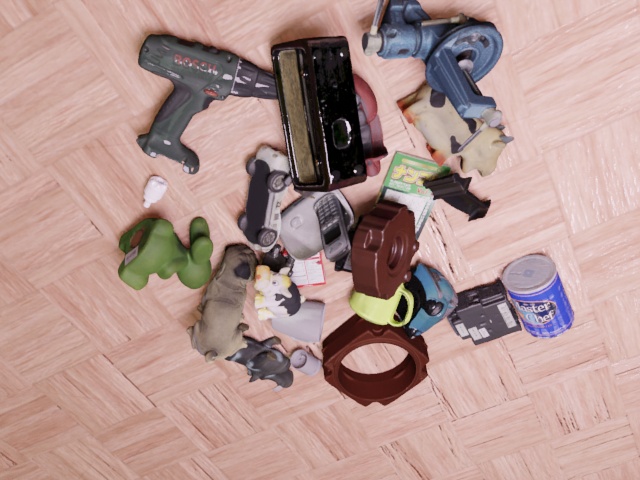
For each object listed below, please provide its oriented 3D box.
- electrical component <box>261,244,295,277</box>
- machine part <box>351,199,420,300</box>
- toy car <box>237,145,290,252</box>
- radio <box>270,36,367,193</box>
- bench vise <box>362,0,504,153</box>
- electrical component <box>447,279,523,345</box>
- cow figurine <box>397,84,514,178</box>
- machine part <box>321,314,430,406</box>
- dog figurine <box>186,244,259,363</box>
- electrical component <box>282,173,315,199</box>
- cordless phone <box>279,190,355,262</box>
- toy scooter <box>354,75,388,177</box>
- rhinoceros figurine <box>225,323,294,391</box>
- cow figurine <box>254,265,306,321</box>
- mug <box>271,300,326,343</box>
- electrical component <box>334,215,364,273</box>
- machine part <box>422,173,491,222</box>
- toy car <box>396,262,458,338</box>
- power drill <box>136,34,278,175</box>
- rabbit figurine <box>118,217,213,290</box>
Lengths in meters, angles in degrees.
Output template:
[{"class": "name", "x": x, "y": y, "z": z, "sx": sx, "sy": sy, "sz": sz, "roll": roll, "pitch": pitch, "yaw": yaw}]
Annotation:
[{"class": "electrical component", "x": -0.080, "y": 0.049, "z": 1.041, "sx": 0.063, "sy": 0.021, "sz": 0.094, "roll": 35, "pitch": 135, "yaw": 8}, {"class": "machine part", "x": 0.118, "y": 0.019, "z": 0.957, "sx": 0.056, "sy": 0.179, "sz": 0.179, "roll": 14, "pitch": 128, "yaw": 32}, {"class": "toy car", "x": -0.099, "y": -0.070, "z": 0.963, "sx": 0.056, "sy": 0.074, "sz": 0.201, "roll": -21, "pitch": 135, "yaw": -43}, {"class": "radio", "x": -0.002, "y": -0.188, "z": 0.820, "sx": 0.073, "sy": 0.131, "sz": 0.229, "roll": -18, "pitch": 108, "yaw": -25}, {"class": "bench vise", "x": 0.181, "y": -0.255, "z": 0.774, "sx": 0.223, "sy": 0.241, "sz": 0.128, "roll": -2, "pitch": 147, "yaw": -29}, {"class": "electrical component", "x": 0.338, "y": 0.156, "z": 1.124, "sx": 0.134, "sy": 0.058, "sz": 0.114, "roll": -22, "pitch": 118, "yaw": 19}, {"class": "cow figurine", "x": 0.234, "y": -0.185, "z": 0.902, "sx": 0.127, "sy": 0.085, "sz": 0.194, "roll": -34, "pitch": 113, "yaw": 20}, {"class": "machine part", "x": 0.119, "y": 0.260, "z": 1.170, "sx": 0.201, "sy": 0.087, "sz": 0.201, "roll": 39, "pitch": 112, "yaw": -22}, {"class": "dog figurine", "x": -0.179, "y": 0.119, "z": 1.028, "sx": 0.121, "sy": 0.172, "sz": 0.190, "roll": 8, "pitch": 129, "yaw": -20}, {"class": "electrical component", "x": -0.012, "y": -0.116, "z": 0.930, "sx": 0.078, "sy": 0.045, "sz": 0.102, "roll": 38, "pitch": 83, "yaw": -24}, {"class": "cordless phone", "x": -0.003, "y": -0.003, "z": 0.945, "sx": 0.146, "sy": 0.184, "sz": 0.088, "roll": -34, "pitch": 121, "yaw": 18}, {"class": "toy scooter", "x": 0.067, "y": -0.172, "z": 0.871, "sx": 0.075, "sy": 0.135, "sz": 0.183, "roll": -15, "pitch": 120, "yaw": 9}, {"class": "rhinoceros figurine", "x": -0.134, "y": 0.262, "z": 1.169, "sx": 0.190, "sy": 0.073, "sz": 0.112, "roll": 33, "pitch": 114, "yaw": -20}, {"class": "cow figurine", "x": -0.076, "y": 0.099, "z": 1.006, "sx": 0.098, "sy": 0.068, "sz": 0.167, "roll": 0, "pitch": 154, "yaw": -1}, {"class": "mug", "x": -0.046, "y": 0.169, "z": 1.119, "sx": 0.107, "sy": 0.081, "sz": 0.109, "roll": 11, "pitch": 138, "yaw": 5}, {"class": "electrical component", "x": 0.076, "y": 0.013, "z": 1.024, "sx": 0.075, "sy": 0.048, "sz": 0.119, "roll": 15, "pitch": 132, "yaw": -8}, {"class": "machine part", "x": 0.255, "y": -0.079, "z": 0.970, "sx": 0.138, "sy": 0.039, "sz": 0.084, "roll": 29, "pitch": 149, "yaw": -35}, {"class": "toy car", "x": 0.223, "y": 0.125, "z": 1.083, "sx": 0.103, "sy": 0.109, "sz": 0.161, "roll": -1, "pitch": 133, "yaw": -22}, {"class": "power drill", "x": -0.192, "y": -0.211, "z": 0.871, "sx": 0.232, "sy": 0.086, "sz": 0.207, "roll": 21, "pitch": 123, "yaw": -21}, {"class": "rabbit figurine", "x": -0.269, "y": 0.025, "z": 1.014, "sx": 0.159, "sy": 0.121, "sz": 0.170, "roll": -43, "pitch": 132, "yaw": 14}]
